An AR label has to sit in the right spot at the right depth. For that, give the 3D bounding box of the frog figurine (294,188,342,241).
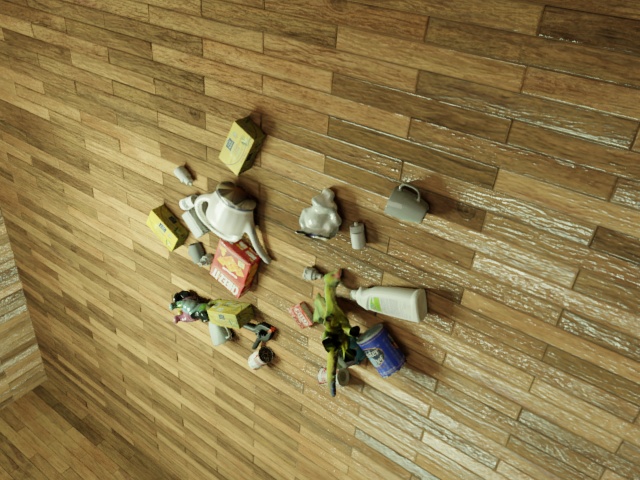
[{"bbox_3d":[0.005,-0.081,1.605,0.138,0.122,0.160,12,85,42],"label":"frog figurine"}]

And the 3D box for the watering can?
[{"bbox_3d":[-0.287,-0.070,1.825,0.348,0.106,0.219,33,129,2],"label":"watering can"}]

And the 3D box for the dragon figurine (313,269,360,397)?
[{"bbox_3d":[0.031,0.292,1.731,0.247,0.122,0.404,-126,42,-62],"label":"dragon figurine"}]
